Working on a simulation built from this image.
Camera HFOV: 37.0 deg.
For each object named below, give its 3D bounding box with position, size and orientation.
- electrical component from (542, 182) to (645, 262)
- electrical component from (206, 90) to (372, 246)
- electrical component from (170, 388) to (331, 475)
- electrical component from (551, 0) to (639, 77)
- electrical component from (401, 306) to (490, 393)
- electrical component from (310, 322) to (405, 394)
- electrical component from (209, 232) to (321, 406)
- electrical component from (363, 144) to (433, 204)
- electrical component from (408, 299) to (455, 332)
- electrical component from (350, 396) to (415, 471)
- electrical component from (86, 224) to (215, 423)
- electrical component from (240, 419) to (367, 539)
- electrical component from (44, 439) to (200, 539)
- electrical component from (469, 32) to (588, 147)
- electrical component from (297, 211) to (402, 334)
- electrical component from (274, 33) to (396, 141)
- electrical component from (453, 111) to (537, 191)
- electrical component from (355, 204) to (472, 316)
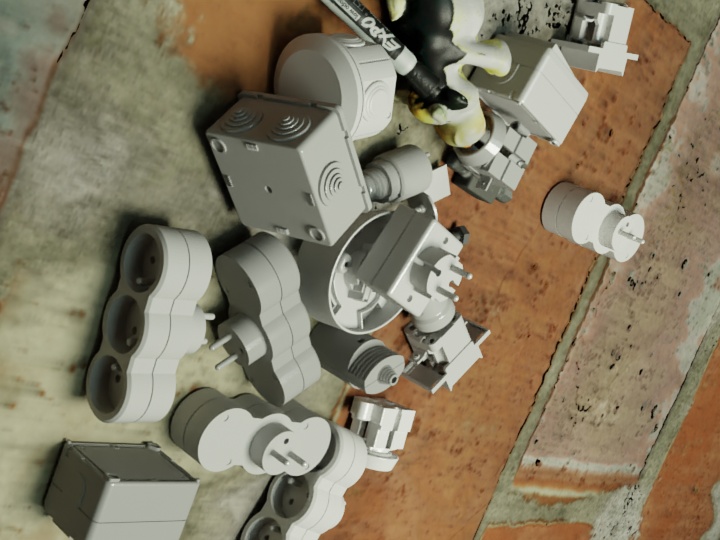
[{"bbox_3d":[0.245,-0.041,1.062,0.138,0.074,0.052,17,97,-48],"label":"electrical component"},{"bbox_3d":[-0.049,-0.068,0.730,0.048,0.100,0.099,-50,139,-33],"label":"electrical component"},{"bbox_3d":[-0.072,0.133,0.829,0.138,0.074,0.052,15,99,-48],"label":"electrical component"},{"bbox_3d":[0.215,-0.211,0.967,0.081,0.042,0.063,-3,111,-45],"label":"electrical component"},{"bbox_3d":[0.073,0.066,0.967,0.081,0.042,0.063,-44,135,-21],"label":"electrical component"},{"bbox_3d":[0.000,0.072,0.865,0.043,0.081,0.043,-23,125,-37],"label":"electrical component"},{"bbox_3d":[-0.080,0.046,0.792,0.074,0.052,0.138,-34,131,-29],"label":"electrical component"},{"bbox_3d":[0.021,-0.071,0.843,0.078,0.040,0.040,-24,126,-35],"label":"electrical component"},{"bbox_3d":[0.056,0.025,0.930,0.040,0.040,0.046,-46,131,-19],"label":"electrical component"},{"bbox_3d":[0.015,0.144,0.946,0.066,0.048,0.055,13,93,-48],"label":"electrical component"},{"bbox_3d":[-0.131,0.039,0.735,0.074,0.052,0.138,7,105,-47],"label":"electrical component"},{"bbox_3d":[-0.038,0.199,0.914,0.074,0.052,0.138,35,84,-49],"label":"electrical component"},{"bbox_3d":[-0.164,0.161,0.759,0.096,0.062,0.061,13,100,-48],"label":"electrical component"},{"bbox_3d":[0.148,-0.152,0.914,0.096,0.062,0.061,33,86,-49],"label":"electrical component"},{"bbox_3d":[0.000,0.000,0.836,0.099,0.064,0.099,-13,107,-47],"label":"electrical component"},{"bbox_3d":[-0.018,-0.125,0.747,0.051,0.080,0.080,-19,123,-45],"label":"electrical component"},{"bbox_3d":[0.109,-0.100,0.886,0.055,0.048,0.066,30,84,-43],"label":"electrical component"},{"bbox_3d":[0.050,-0.001,0.795,0.047,0.077,0.065,37,84,-48],"label":"electrical component"}]
